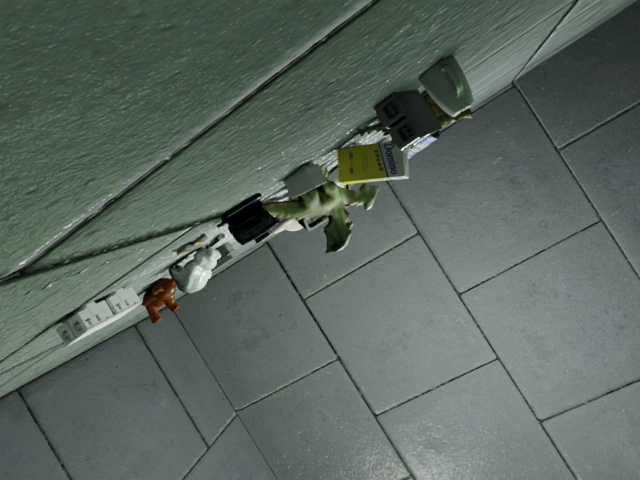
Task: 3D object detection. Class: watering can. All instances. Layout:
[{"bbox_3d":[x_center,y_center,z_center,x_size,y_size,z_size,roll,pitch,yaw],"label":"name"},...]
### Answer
[{"bbox_3d":[-0.051,-0.120,2.110,0.352,0.104,0.221,-31,179,-39],"label":"watering can"}]

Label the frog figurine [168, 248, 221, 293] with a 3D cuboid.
[{"bbox_3d":[-0.372,0.093,1.600,0.159,0.124,0.136,-21,161,5],"label":"frog figurine"}]

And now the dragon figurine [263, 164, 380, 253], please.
[{"bbox_3d":[0.005,-0.075,1.487,0.415,0.242,0.121,-34,-175,-24],"label":"dragon figurine"}]
